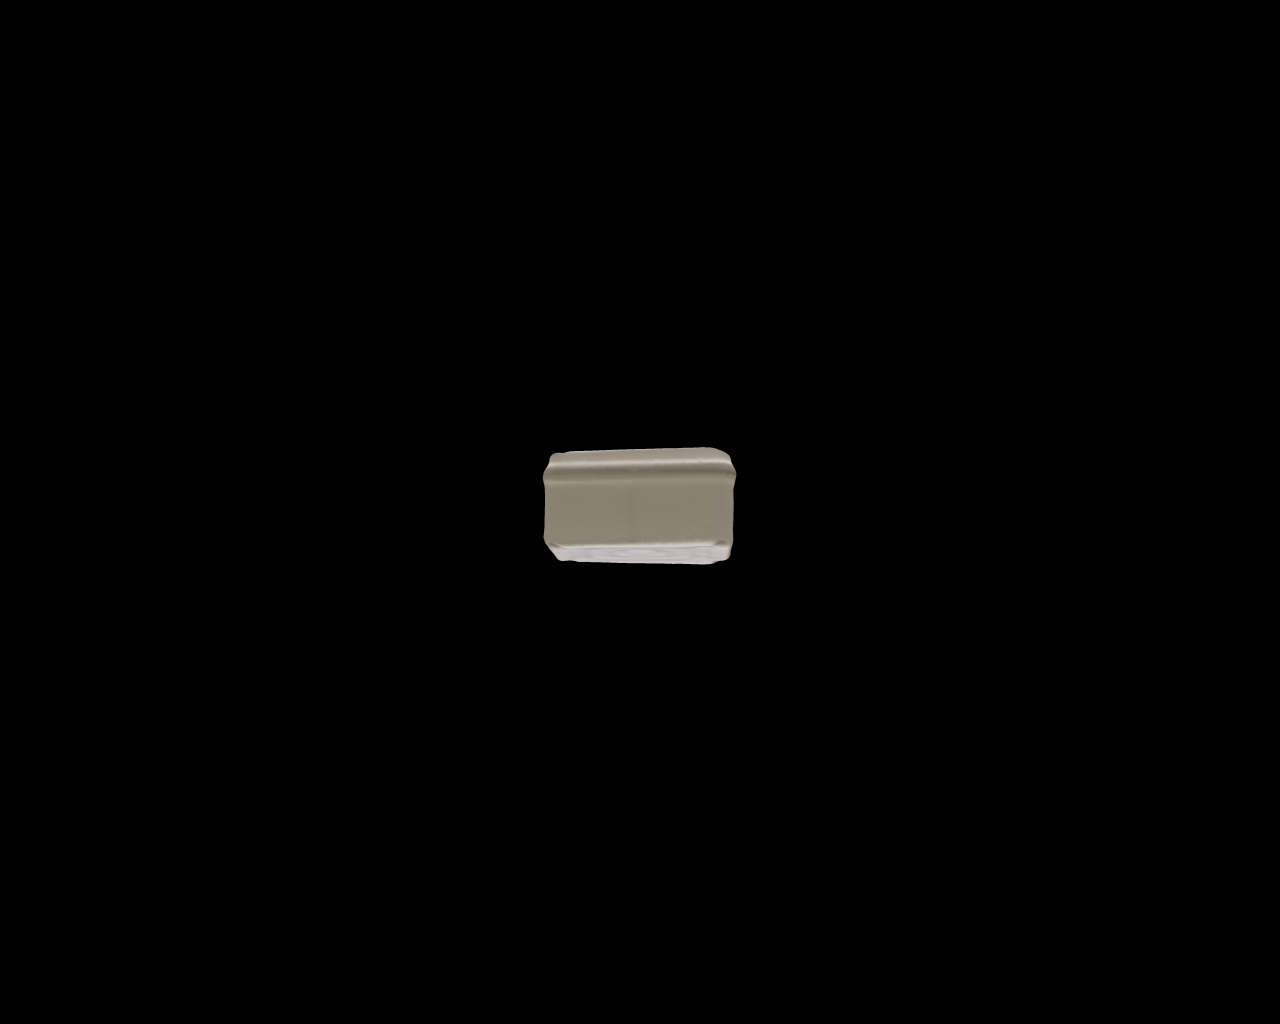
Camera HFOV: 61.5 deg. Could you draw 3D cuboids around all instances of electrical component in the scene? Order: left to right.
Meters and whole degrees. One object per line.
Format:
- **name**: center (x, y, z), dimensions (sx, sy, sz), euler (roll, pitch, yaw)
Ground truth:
- **electrical component**: center (0.001, -0.003, 0.650), dimensions (0.113, 0.057, 0.078), euler (0, -11, 2)
